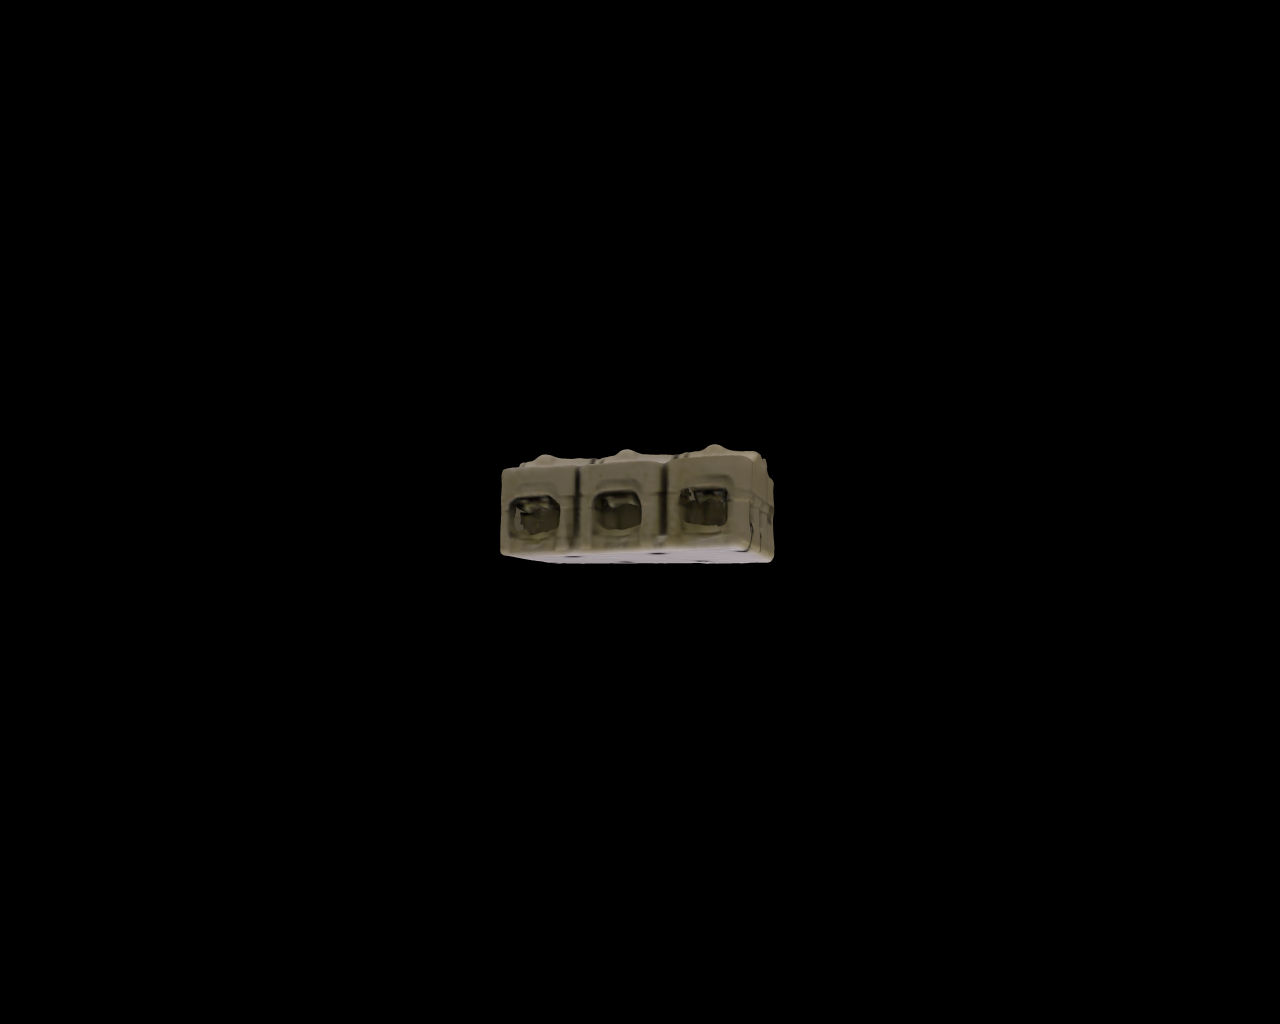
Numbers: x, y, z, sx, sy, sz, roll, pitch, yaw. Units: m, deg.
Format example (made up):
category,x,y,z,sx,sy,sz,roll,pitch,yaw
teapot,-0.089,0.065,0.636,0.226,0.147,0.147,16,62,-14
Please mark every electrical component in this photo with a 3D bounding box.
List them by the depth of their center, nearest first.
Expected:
category,x,y,z,sx,sy,sz,roll,pitch,yaw
electrical component,0.001,-0.003,0.650,0.150,0.061,0.089,-2,-7,18
